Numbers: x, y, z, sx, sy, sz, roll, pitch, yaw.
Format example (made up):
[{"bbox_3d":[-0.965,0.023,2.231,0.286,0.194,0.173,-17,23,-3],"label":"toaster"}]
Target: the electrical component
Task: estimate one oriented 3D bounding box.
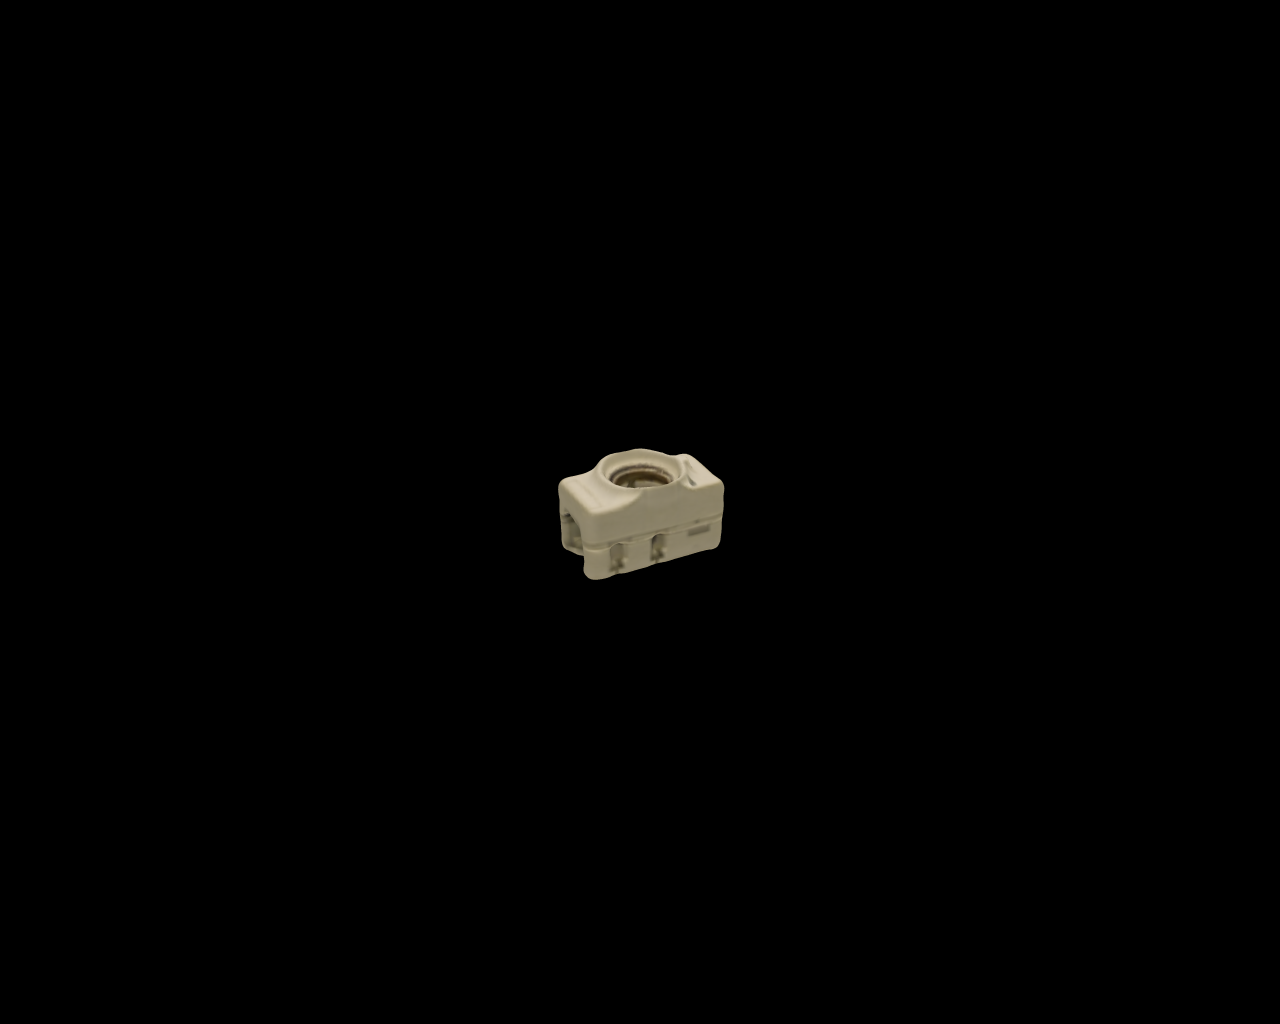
[{"bbox_3d":[0.001,-0.003,0.650,0.090,0.055,0.050,-13,32,-22],"label":"electrical component"}]
